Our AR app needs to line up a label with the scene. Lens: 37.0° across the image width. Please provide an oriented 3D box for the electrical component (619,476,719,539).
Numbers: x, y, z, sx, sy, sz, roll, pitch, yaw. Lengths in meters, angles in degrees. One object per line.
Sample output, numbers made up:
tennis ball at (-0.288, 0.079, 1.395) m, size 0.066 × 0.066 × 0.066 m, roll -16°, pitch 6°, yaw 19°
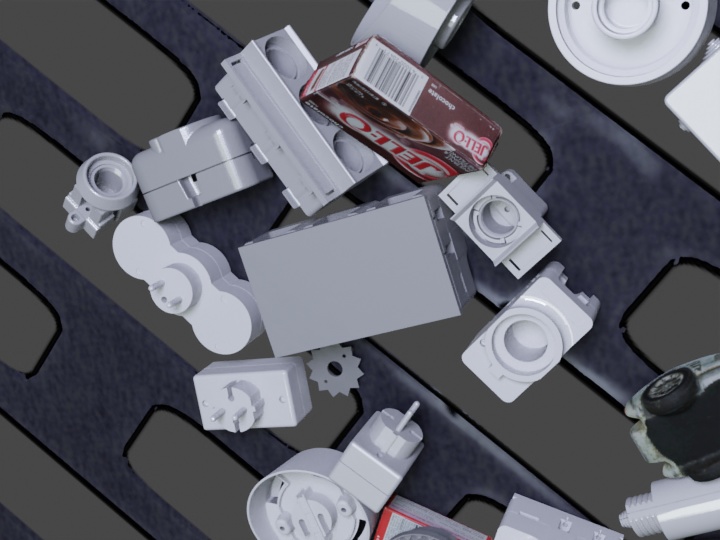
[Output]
electrical component at (0.227, 0.171, 0.775) m, size 0.081 × 0.043 × 0.043 m, roll -20°, pitch 97°, yaw 23°

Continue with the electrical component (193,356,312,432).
electrical component at (-0.092, 0.104, 0.850) m, size 0.083 × 0.076 × 0.047 m, roll -5°, pitch 102°, yaw 20°

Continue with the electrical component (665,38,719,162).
electrical component at (0.258, -0.109, 0.686) m, size 0.099 × 0.048 × 0.100 m, roll 47°, pitch 114°, yaw 2°

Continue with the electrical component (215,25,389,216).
electrical component at (-0.045, -0.105, 0.780) m, size 0.063 × 0.079 × 0.121 m, roll -35°, pitch 91°, yaw 44°

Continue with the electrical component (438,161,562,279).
electrical component at (0.100, -0.040, 0.751) m, size 0.081 × 0.064 × 0.042 m, roll 47°, pitch 114°, yaw 2°

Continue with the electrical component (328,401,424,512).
electrical component at (0.023, 0.132, 0.824) m, size 0.047 × 0.066 × 0.076 m, roll 35°, pitch 113°, yaw 7°

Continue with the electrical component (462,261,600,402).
electrical component at (0.122, 0.045, 0.771) m, size 0.050 × 0.056 × 0.089 m, roll 44°, pitch 114°, yaw 4°

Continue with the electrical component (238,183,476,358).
electrical component at (0.000, 0.000, 0.798) m, size 0.150 × 0.062 × 0.089 m, roll -14°, pitch 99°, yaw 22°

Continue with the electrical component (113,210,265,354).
electrical component at (-0.139, 0.011, 0.843) m, size 0.138 × 0.074 × 0.052 m, roll 43°, pitch 113°, yaw 4°

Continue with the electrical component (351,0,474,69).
electrical component at (0.039, -0.181, 0.719) m, size 0.064 × 0.099 × 0.099 m, roll 32°, pitch 112°, yaw 2°

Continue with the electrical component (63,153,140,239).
electrical component at (-0.202, -0.061, 0.848) m, size 0.048 × 0.066 × 0.055 m, roll 47°, pitch 147°, yaw 2°

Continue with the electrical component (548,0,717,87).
electrical component at (0.173, -0.170, 0.692) m, size 0.108 × 0.060 × 0.108 m, roll 5°, pitch 106°, yaw 18°

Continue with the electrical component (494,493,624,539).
electrical component at (0.133, 0.262, 0.822) m, size 0.089 × 0.062 × 0.150 m, roll 19°, pitch 110°, yaw 14°

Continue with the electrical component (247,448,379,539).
electrical component at (-0.035, 0.193, 0.861) m, size 0.099 × 0.064 × 0.099 m, roll 5°, pitch 106°, yaw 18°

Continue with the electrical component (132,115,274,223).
electrical component at (-0.122, -0.081, 0.823) m, size 0.095 × 0.054 × 0.059 m, roll -18°, pitch 98°, yaw 23°
